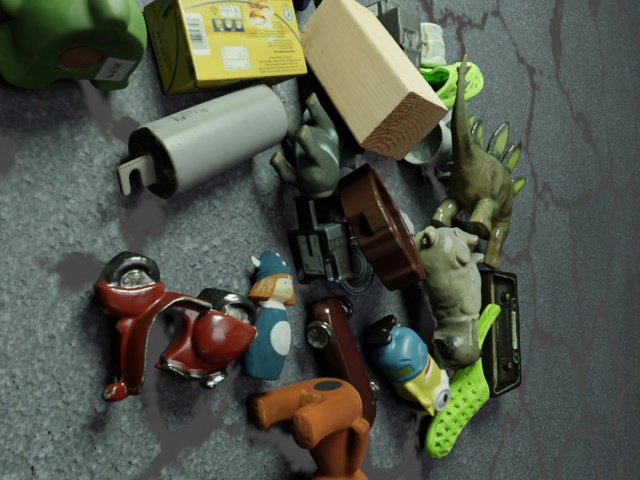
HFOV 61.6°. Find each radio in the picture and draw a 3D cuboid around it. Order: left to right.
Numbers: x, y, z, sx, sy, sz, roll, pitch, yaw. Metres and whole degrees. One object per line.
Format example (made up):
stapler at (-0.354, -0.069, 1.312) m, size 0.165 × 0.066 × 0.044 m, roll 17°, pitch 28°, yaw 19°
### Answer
radio at (0.323, 0.173, 1.022) m, size 0.131 × 0.073 × 0.229 m, roll 5°, pitch 84°, yaw -46°

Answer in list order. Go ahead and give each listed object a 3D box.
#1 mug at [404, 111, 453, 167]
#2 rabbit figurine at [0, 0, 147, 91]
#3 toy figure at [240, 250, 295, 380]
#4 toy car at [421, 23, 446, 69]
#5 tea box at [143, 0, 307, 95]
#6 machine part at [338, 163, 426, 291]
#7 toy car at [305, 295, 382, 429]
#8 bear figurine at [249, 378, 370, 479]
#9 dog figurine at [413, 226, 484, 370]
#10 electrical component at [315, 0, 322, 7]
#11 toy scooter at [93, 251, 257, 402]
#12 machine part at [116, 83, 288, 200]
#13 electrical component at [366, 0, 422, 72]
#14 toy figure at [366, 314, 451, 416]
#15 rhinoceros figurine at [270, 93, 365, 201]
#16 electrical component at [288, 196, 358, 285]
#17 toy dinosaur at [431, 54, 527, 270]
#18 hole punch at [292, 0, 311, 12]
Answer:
mug at (0.197, -0.171, 0.902) m, size 0.081 × 0.109 × 0.107 m, roll 51°, pitch 24°, yaw 23°
rabbit figurine at (-0.221, -0.232, 0.451) m, size 0.121 × 0.159 × 0.170 m, roll -15°, pitch 83°, yaw -36°
toy figure at (-0.060, 0.088, 0.645) m, size 0.064 × 0.058 × 0.154 m, roll 71°, pitch 25°, yaw -75°
toy car at (0.155, -0.327, 0.897) m, size 0.201 × 0.056 × 0.073 m, roll -11°, pitch 95°, yaw -46°
tea box at (-0.102, -0.225, 0.613) m, size 0.169 × 0.068 × 0.098 m, roll -20°, pitch 102°, yaw -46°
machine part at (0.083, -0.016, 0.737) m, size 0.179 × 0.056 × 0.179 m, roll 57°, pitch 15°, yaw -24°
toy car at (0.032, 0.172, 0.735) m, size 0.089 × 0.053 × 0.202 m, roll -49°, pitch 124°, yaw -59°
bear figurine at (0.000, 0.273, 0.653) m, size 0.132 × 0.120 × 0.195 m, roll -7°, pitch 97°, yaw -42°
dog figurine at (0.197, 0.091, 0.832) m, size 0.172 × 0.121 × 0.190 m, roll 32°, pitch 50°, yaw -40°
electrical component at (0.020, -0.350, 0.783) m, size 0.063 × 0.021 × 0.094 m, roll -28°, pitch 107°, yaw -44°
toy scooter at (-0.148, 0.102, 0.537) m, size 0.183 × 0.075 × 0.135 m, roll 29°, pitch 67°, yaw -38°
machine part at (-0.116, -0.112, 0.584) m, size 0.243 × 0.079 × 0.079 m, roll -35°, pitch 112°, yaw -41°
electrical component at (0.088, -0.276, 0.782) m, size 0.058 × 0.115 × 0.134 m, roll -4°, pitch 92°, yaw -48°
toy figure at (0.134, 0.192, 0.821) m, size 0.082 × 0.089 × 0.180 m, roll -49°, pitch 113°, yaw -20°
rhinoceros figurine at (0.008, -0.127, 0.692) m, size 0.112 × 0.073 × 0.190 m, roll 38°, pitch 38°, yaw -15°
electrical component at (-0.001, -0.002, 0.700) m, size 0.048 × 0.075 × 0.119 m, roll -18°, pitch 97°, yaw -46°
toy dinosaur at (0.270, -0.093, 0.911) m, size 0.198 × 0.105 × 0.470 m, roll -65°, pitch 148°, yaw -17°
hole punch at (-0.033, -0.365, 0.684) m, size 0.115 × 0.092 × 0.142 m, roll 41°, pitch 56°, yaw -41°
